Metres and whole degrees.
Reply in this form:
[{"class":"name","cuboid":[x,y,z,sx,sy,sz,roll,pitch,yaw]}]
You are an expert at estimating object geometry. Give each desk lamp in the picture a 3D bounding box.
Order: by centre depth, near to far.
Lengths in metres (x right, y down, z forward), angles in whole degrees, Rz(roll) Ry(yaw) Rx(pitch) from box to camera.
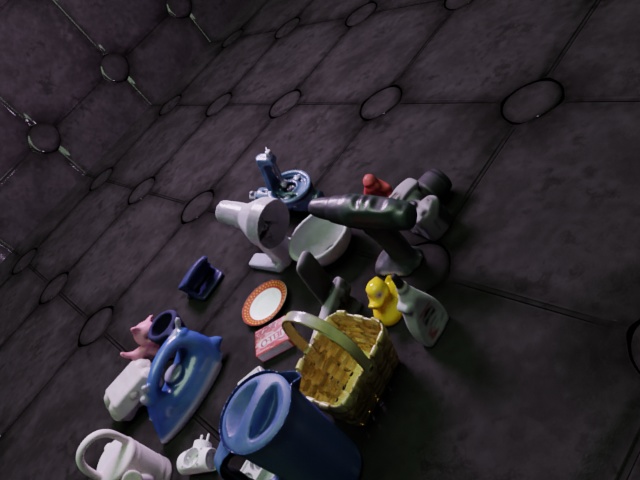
[{"class":"desk lamp","cuboid":[-0.146,-0.018,1.401,0.202,0.214,0.118,3,54,45]}]

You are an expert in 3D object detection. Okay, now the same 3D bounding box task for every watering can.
[{"class":"watering can","cuboid":[-0.394,0.449,1.147,0.172,0.195,0.101,-10,46,36]}]

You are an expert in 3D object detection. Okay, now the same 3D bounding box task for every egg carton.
[{"class":"egg carton","cuboid":[-0.457,0.367,1.402,0.150,0.070,0.107,-50,36,-12]}]

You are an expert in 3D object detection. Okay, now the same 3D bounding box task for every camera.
[{"class":"camera","cuboid":[0.225,-0.090,1.232,0.137,0.101,0.142,-46,35,-7]}]

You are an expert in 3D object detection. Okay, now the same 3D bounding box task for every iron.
[{"class":"iron","cuboid":[-0.329,0.308,1.284,0.118,0.142,0.258,-5,49,40]}]

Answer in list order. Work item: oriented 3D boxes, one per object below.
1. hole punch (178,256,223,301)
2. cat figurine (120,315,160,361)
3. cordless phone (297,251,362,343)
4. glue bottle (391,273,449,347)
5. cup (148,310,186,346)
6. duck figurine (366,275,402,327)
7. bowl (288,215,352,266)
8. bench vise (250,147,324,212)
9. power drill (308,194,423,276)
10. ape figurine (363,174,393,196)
[{"class":"hole punch","cuboid":[-0.338,0.101,1.559,0.100,0.091,0.109,7,57,46]},{"class":"cat figurine","cuboid":[-0.452,0.262,1.468,0.128,0.118,0.067,-46,36,-7]},{"class":"cordless phone","cuboid":[-0.007,0.121,1.147,0.093,0.186,0.147,-11,45,35]},{"class":"glue bottle","cuboid":[0.167,0.114,1.004,0.037,0.174,0.078,7,57,46]},{"class":"cup","cuboid":[-0.359,0.239,1.426,0.117,0.095,0.092,18,65,50]},{"class":"duck figurine","cuboid":[0.125,0.107,1.127,0.077,0.086,0.104,-7,47,38]},{"class":"bowl","cuboid":[0.012,0.005,1.350,0.167,0.075,0.167,-25,38,22]},{"class":"bench vise","cuboid":[-0.121,-0.137,1.500,0.207,0.220,0.121,-22,39,25]},{"class":"power drill","cuboid":[0.109,-0.016,1.166,0.228,0.209,0.076,-4,49,41]},{"class":"ape figurine","cuboid":[0.130,-0.118,1.357,0.077,0.092,0.076,-19,41,28]}]
